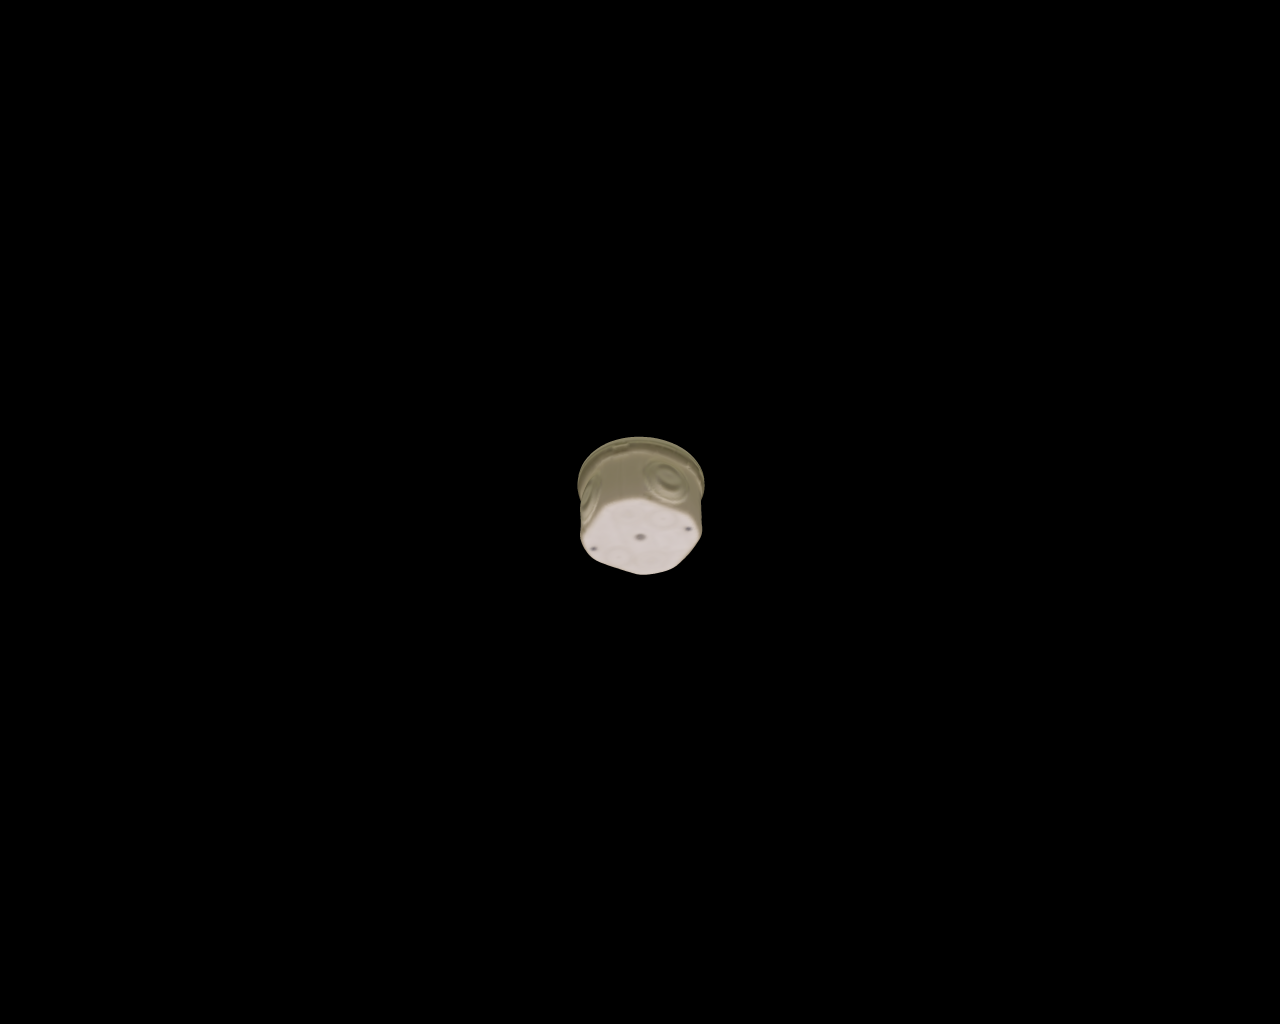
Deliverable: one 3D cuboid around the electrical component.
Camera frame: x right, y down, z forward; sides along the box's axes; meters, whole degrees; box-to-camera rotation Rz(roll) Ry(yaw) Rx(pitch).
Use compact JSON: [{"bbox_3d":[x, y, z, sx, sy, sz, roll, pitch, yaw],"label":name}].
[{"bbox_3d":[0.001,-0.003,0.650,0.080,0.051,0.080,0,-43,0],"label":"electrical component"}]
